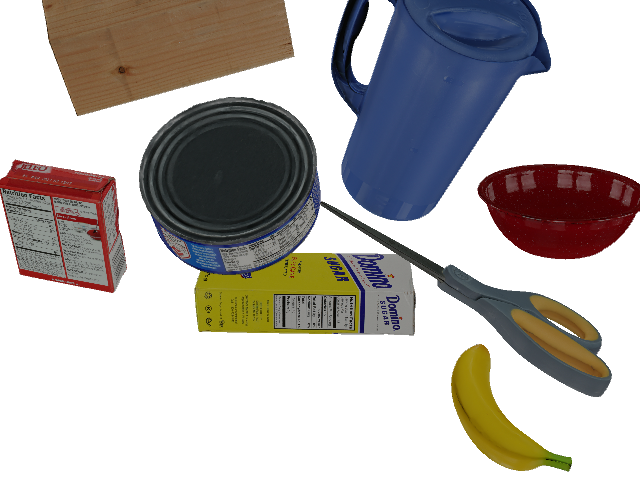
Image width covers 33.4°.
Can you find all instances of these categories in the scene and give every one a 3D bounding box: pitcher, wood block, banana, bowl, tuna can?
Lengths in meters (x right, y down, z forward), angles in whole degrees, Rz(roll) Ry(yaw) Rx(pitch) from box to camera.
[{"bbox_3d":[0.093,-0.136,1.015,0.144,0.149,0.243,-11,-33,-28],"label":"pitcher"},{"bbox_3d":[-0.138,-0.199,0.973,0.206,0.090,0.091,-16,-43,-5],"label":"wood block"},{"bbox_3d":[0.158,0.157,0.994,0.069,0.037,0.198,7,25,-20],"label":"banana"},{"bbox_3d":[0.234,-0.025,1.043,0.162,0.055,0.162,-1,23,0],"label":"bowl"},{"bbox_3d":[-0.043,-0.027,0.521,0.086,0.086,0.034,0,-32,6],"label":"tuna can"}]

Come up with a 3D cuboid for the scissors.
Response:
[{"bbox_3d":[0.098,0.027,0.667,0.202,0.016,0.096,37,24,20],"label":"scissors"}]

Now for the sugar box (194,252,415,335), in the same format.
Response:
[{"bbox_3d":[-0.012,0.042,0.886,0.176,0.048,0.093,-2,19,1],"label":"sugar box"}]

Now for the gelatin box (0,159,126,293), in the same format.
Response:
[{"bbox_3d":[-0.176,-0.010,0.738,0.073,0.089,0.030,10,43,9],"label":"gelatin box"}]
